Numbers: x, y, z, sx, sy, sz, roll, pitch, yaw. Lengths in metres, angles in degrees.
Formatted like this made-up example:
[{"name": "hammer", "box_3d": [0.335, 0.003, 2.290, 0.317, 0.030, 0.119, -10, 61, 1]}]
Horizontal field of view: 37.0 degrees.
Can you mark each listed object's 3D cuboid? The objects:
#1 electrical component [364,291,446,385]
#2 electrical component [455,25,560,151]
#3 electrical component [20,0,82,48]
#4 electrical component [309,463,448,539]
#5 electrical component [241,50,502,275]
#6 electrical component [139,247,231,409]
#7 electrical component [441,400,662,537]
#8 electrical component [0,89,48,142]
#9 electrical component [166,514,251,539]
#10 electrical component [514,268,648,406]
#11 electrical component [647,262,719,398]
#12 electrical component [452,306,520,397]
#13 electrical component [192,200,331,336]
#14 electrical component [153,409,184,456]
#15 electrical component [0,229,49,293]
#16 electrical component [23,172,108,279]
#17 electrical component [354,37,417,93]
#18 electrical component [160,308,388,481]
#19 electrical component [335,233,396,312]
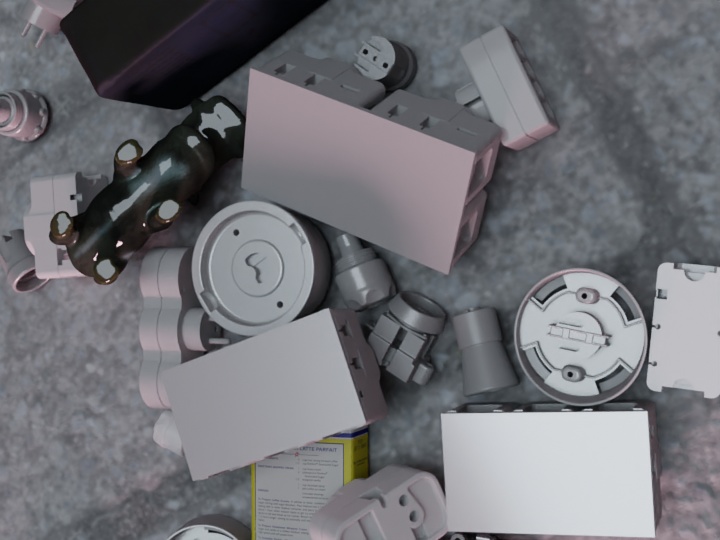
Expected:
[{"name": "electrical component", "box_3d": [0.037, 0.050, 0.846, 0.066, 0.048, 0.055, 32, 109, 17]}, {"name": "electrical component", "box_3d": [0.098, -0.128, 0.819, 0.076, 0.047, 0.083, -27, 81, 19]}, {"name": "electrical component", "box_3d": [-0.278, -0.238, 0.962, 0.077, 0.043, 0.079, 37, 103, 16]}, {"name": "electrical component", "box_3d": [0.013, 0.191, 0.818, 0.059, 0.095, 0.053, -2, 114, 63]}, {"name": "electrical component", "box_3d": [0.006, -0.087, 0.824, 0.186, 0.060, 0.105, 24, 128, 19]}, {"name": "electrical component", "box_3d": [-0.143, 0.050, 0.910, 0.074, 0.052, 0.138, 1, 91, 21]}, {"name": "electrical component", "box_3d": [0.143, 0.145, 0.798, 0.150, 0.062, 0.089, -4, 90, 21]}, {"name": "electrical component", "box_3d": [-0.316, -0.142, 0.967, 0.048, 0.062, 0.048, 0, 91, 21]}, {"name": "electrical component", "box_3d": [-0.128, 0.259, 0.914, 0.099, 0.064, 0.099, -1, 83, 9]}, {"name": "electrical component", "box_3d": [0.163, 0.047, 0.788, 0.099, 0.064, 0.099, 0, 91, 21]}, {"name": "electrical component", "box_3d": [0.236, 0.041, 0.764, 0.050, 0.056, 0.089, 6, 93, 21]}, {"name": "electrical component", "box_3d": [0.094, 0.061, 0.827, 0.044, 0.044, 0.065, -16, 80, 20]}, {"name": "electrical component", "box_3d": [-0.076, -0.002, 0.879, 0.108, 0.060, 0.108, 0, 91, 21]}, {"name": "electrical component", "box_3d": [-0.145, 0.145, 0.922, 0.061, 0.035, 0.035, 25, 99, 16]}, {"name": "electrical component", "box_3d": [-0.308, -0.009, 0.979, 0.040, 0.040, 0.046, -43, 71, 16]}, {"name": "electrical component", "box_3d": [-0.259, -0.038, 0.954, 0.056, 0.050, 0.089, -4, 89, 20]}, {"name": "electrical component", "box_3d": [0.019, -0.163, 0.849, 0.040, 0.046, 0.040, 0, 91, 21]}, {"name": "electrical component", "box_3d": [-0.064, 0.095, 0.829, 0.150, 0.062, 0.089, -21, 81, 18]}, {"name": "electrical component", "box_3d": [0.000, 0.000, 0.860, 0.043, 0.043, 0.062, -25, 81, 19]}]
